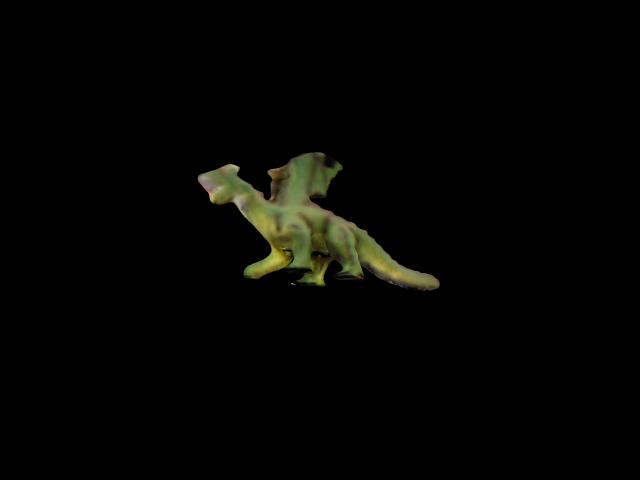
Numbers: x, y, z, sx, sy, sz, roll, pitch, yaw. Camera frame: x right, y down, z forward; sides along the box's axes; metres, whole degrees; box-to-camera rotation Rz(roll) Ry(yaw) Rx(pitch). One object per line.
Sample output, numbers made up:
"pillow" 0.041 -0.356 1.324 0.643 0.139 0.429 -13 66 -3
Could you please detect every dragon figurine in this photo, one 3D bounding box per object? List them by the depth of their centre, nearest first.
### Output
"dragon figurine" 0.003 -0.043 0.850 0.410 0.247 0.120 7 -23 -18
